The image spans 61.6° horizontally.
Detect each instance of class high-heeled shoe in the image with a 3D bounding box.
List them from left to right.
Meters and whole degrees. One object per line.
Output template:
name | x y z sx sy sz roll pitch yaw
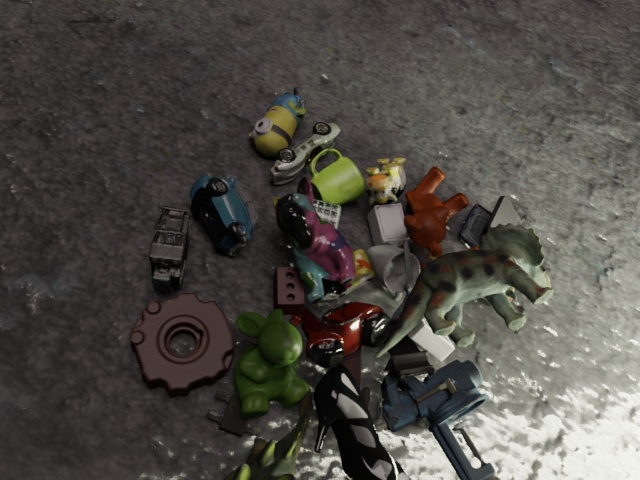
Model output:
high-heeled shoe | 0.083 0.315 0.886 0.248 0.086 0.145 37 56 -24

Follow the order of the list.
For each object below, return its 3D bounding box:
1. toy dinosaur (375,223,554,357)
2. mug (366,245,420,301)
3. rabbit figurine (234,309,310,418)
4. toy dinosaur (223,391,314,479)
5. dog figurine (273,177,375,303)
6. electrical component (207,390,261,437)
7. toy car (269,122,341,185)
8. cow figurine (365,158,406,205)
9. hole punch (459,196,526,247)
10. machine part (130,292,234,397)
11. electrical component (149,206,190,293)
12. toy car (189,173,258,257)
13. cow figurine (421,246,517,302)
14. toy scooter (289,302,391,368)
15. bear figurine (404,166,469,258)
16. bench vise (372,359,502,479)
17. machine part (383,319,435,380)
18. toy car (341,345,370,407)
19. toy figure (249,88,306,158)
toy dinosaur | 0.265 0.079 0.977 0.405 0.131 0.192 -11 47 -12
mug | 0.138 0.058 1.061 0.081 0.109 0.107 -17 24 -17
rabbit figurine | -0.072 0.185 0.884 0.121 0.170 0.159 0 49 -26
toy dinosaur | -0.136 0.398 0.740 0.105 0.198 0.471 33 57 9
dog figurine | -0.002 -0.003 1.004 0.191 0.108 0.219 1 61 -62
electrical component | -0.138 0.291 0.900 0.094 0.021 0.063 22 58 -1
toy car | -0.033 -0.187 1.164 0.056 0.073 0.202 42 60 9
cow figurine | 0.138 -0.113 1.136 0.068 0.098 0.167 -1 22 24
hole punch | 0.379 -0.020 1.179 0.115 0.092 0.142 50 53 -21
machine part | -0.234 0.176 0.922 0.179 0.056 0.179 7 60 -12
electrical component | -0.270 0.024 0.964 0.058 0.114 0.134 7 58 -8
toy car | -0.174 -0.056 1.042 0.103 0.109 0.161 -25 78 -43
cow figurine | 0.317 0.082 1.098 0.195 0.085 0.127 -1 56 -17
toy scooter | 0.026 0.149 0.933 0.184 0.075 0.135 -18 30 -40
bear figurine | 0.231 -0.057 1.089 0.120 0.132 0.196 45 15 -7
bench vise | 0.212 0.318 0.917 0.224 0.128 0.241 -17 59 -25
machine part | 0.142 0.195 0.957 0.084 0.039 0.139 -10 30 -13
toy car | 0.050 0.213 0.971 0.089 0.053 0.202 9 52 -2
toy figure | -0.084 -0.260 1.190 0.089 0.082 0.180 35 55 -4
